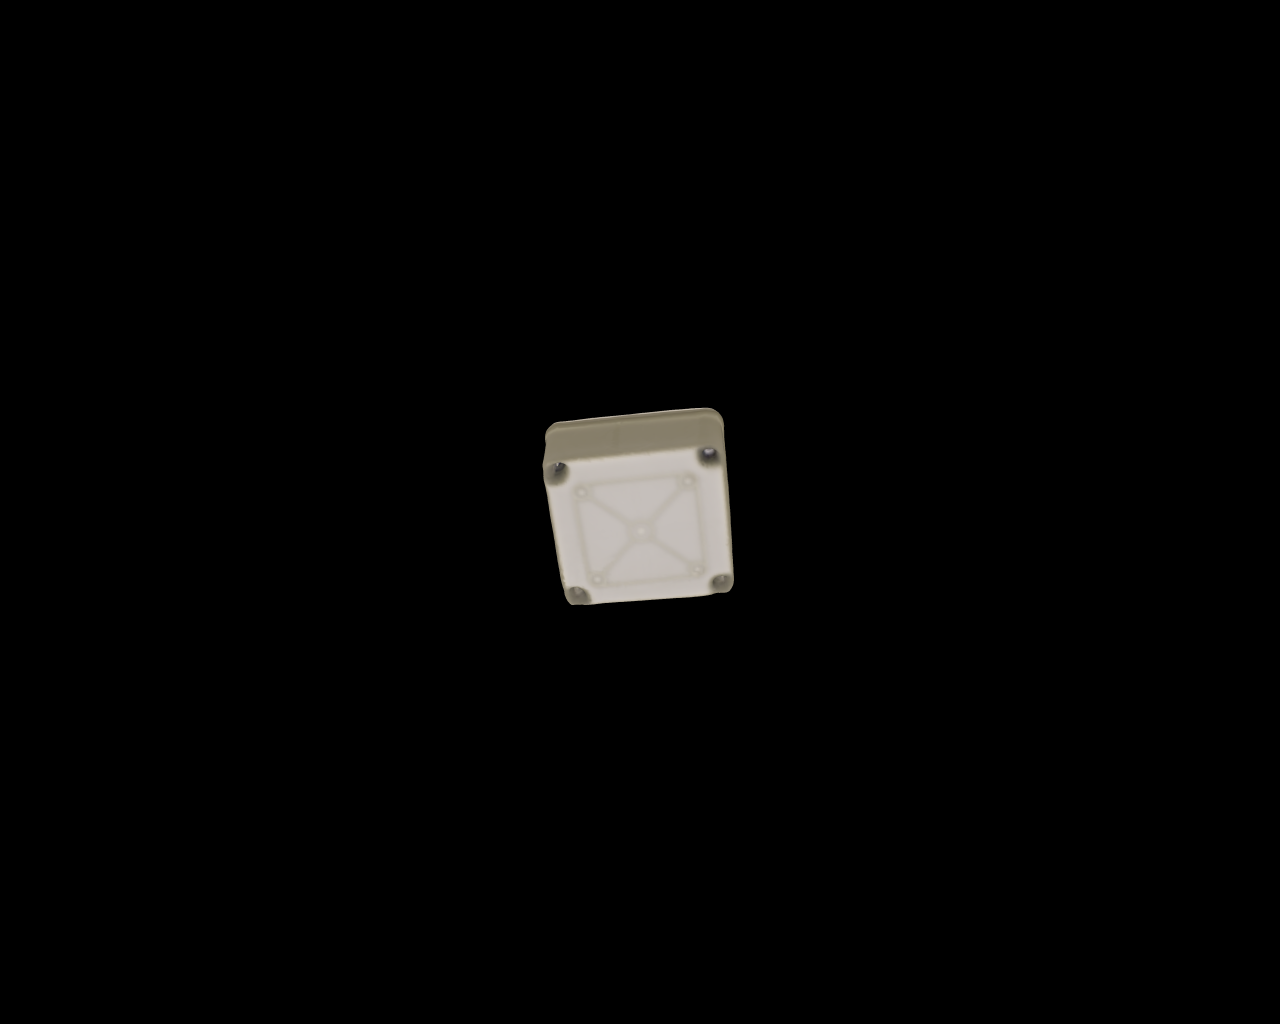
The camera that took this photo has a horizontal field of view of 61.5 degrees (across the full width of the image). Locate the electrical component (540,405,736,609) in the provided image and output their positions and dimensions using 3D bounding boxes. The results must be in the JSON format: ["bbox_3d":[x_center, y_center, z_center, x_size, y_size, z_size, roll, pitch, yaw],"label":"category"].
[{"bbox_3d":[0.001,-0.003,0.650,0.109,0.108,0.056,-5,31,3],"label":"electrical component"}]
